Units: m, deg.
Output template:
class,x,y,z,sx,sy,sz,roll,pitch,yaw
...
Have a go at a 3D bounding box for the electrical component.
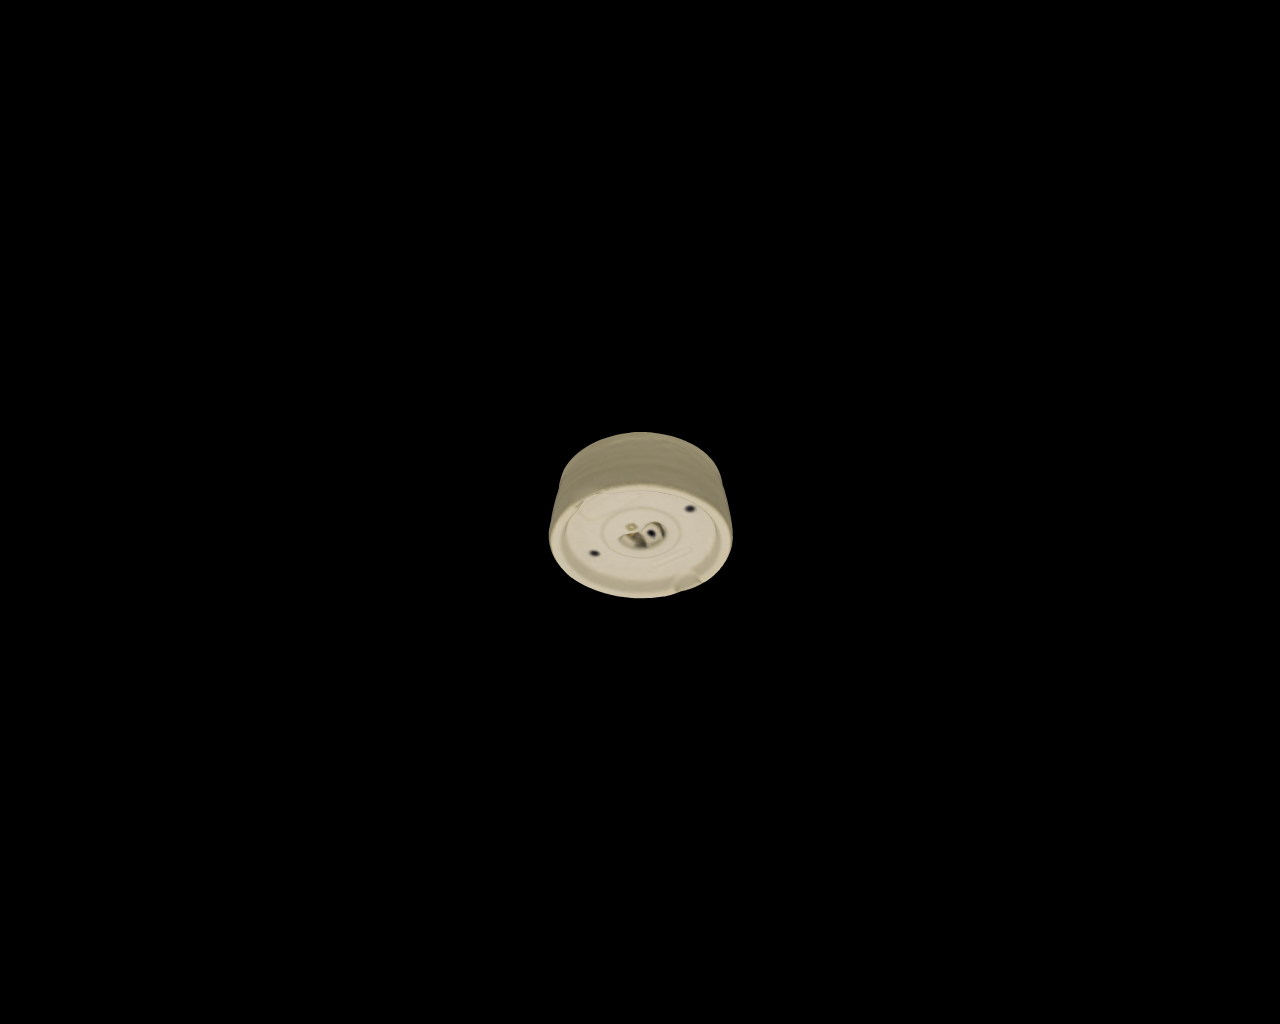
class,x,y,z,sx,sy,sz,roll,pitch,yaw
electrical component,0.001,-0.003,0.650,0.108,0.060,0.108,0,-41,0
